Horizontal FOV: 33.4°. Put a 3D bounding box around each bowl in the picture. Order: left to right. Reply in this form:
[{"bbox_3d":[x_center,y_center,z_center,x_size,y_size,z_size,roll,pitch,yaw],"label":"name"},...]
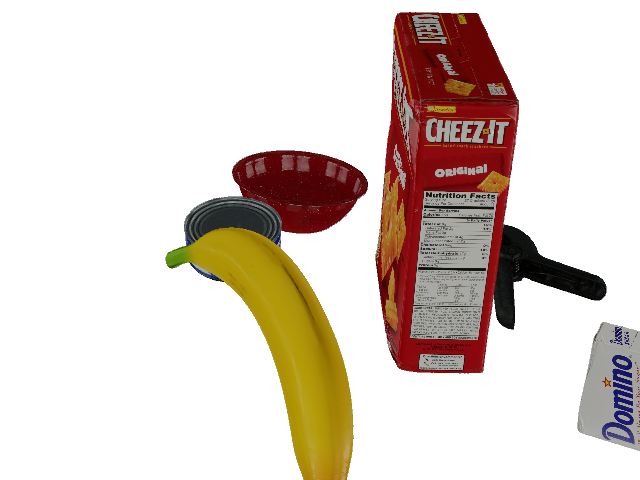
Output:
[{"bbox_3d":[-0.027,-0.052,1.265,0.162,0.055,0.162,6,26,-3],"label":"bowl"}]

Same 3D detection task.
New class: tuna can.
[{"bbox_3d":[-0.077,-0.001,0.941,0.086,0.034,0.086,1,37,-1],"label":"tuna can"}]

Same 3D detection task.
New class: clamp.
[{"bbox_3d":[0.205,0.025,1.082,0.120,0.039,0.171,-5,36,-17],"label":"clamp"}]

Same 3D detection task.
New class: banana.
[{"bbox_3d":[-0.024,0.055,0.619,0.037,0.070,0.198,3,41,-44],"label":"banana"}]

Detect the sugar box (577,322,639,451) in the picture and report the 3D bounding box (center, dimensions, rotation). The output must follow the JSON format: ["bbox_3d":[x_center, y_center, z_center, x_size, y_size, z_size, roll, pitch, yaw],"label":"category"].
[{"bbox_3d":[0.304,0.136,0.866,0.176,0.093,0.048,13,25,20],"label":"sugar box"}]

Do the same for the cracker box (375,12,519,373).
[{"bbox_3d":[0.083,-0.036,0.772,0.072,0.214,0.164,0,31,-3],"label":"cracker box"}]
